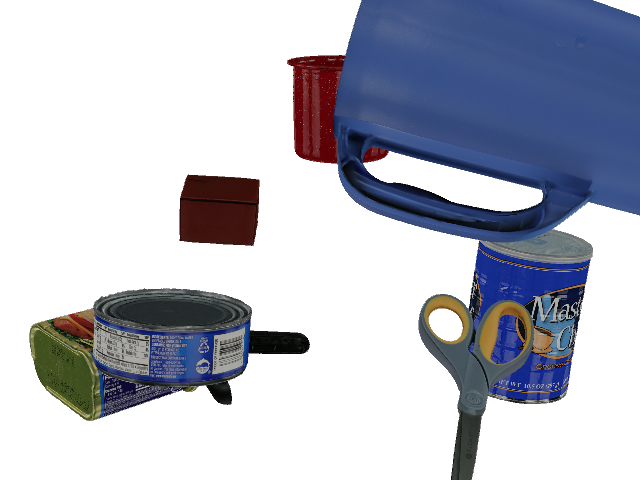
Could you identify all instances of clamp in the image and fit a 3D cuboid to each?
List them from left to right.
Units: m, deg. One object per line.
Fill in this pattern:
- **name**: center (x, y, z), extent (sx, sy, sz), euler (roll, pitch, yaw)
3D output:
- **clamp**: center (-0.139, 0.126, 1.247), extent (0.210, 0.036, 0.164), euler (14, 24, 23)

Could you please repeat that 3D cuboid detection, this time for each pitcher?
- **pitcher**: center (0.132, -0.082, 0.652), extent (0.243, 0.149, 0.144), euler (18, 30, 7)

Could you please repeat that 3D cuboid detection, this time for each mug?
- **mug**: center (0.029, -0.113, 0.907), extent (0.117, 0.081, 0.093), euler (-7, 17, -25)

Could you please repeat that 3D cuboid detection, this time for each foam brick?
- **foam brick**: center (-0.102, -0.031, 1.086), extent (0.078, 0.051, 0.053), euler (4, 30, 0)

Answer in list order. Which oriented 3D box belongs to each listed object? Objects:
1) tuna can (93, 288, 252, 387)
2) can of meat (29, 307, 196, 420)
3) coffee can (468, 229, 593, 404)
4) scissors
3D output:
- **tuna can**: center (-0.081, 0.052, 0.583), extent (0.086, 0.034, 0.086), euler (4, 10, -1)
- **can of meat**: center (-0.150, 0.083, 0.768), extent (0.083, 0.057, 0.102), euler (-15, 23, -37)
- **coffee can**: center (0.188, 0.065, 0.984), extent (0.103, 0.140, 0.103), euler (6, 16, -2)
- **scissors**: center (0.093, 0.104, 0.762), extent (0.096, 0.016, 0.201), euler (23, 45, 17)
